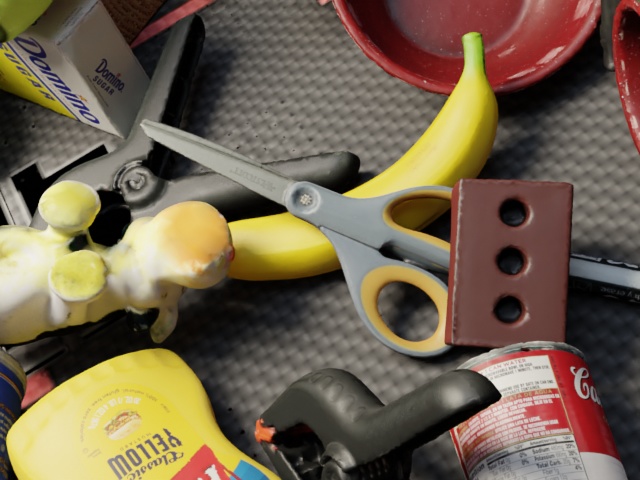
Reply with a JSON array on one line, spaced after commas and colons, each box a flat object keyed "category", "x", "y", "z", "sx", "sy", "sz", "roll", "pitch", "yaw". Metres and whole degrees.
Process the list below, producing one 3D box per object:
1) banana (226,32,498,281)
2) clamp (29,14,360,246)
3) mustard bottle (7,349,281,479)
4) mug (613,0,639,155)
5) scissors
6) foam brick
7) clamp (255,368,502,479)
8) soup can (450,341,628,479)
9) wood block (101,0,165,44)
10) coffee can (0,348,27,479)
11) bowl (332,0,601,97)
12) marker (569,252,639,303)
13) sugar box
[{"category": "banana", "x": 0.024, "y": -0.026, "z": 0.572, "sx": 0.198, "sy": 0.037, "sz": 0.070, "roll": -36, "pitch": 76, "yaw": 2}, {"category": "clamp", "x": -0.091, "y": -0.024, "z": 0.619, "sx": 0.165, "sy": 0.036, "sz": 0.210, "roll": 36, "pitch": 77, "yaw": 28}, {"category": "mustard bottle", "x": -0.059, "y": 0.133, "z": 0.478, "sx": 0.096, "sy": 0.058, "sz": 0.192, "roll": -26, "pitch": 47, "yaw": -26}, {"category": "mug", "x": 0.196, "y": -0.092, "z": 0.520, "sx": 0.081, "sy": 0.117, "sz": 0.093, "roll": -13, "pitch": 41, "yaw": 4}, {"category": "scissors", "x": -0.004, "y": 0.001, "z": 0.541, "sx": 0.202, "sy": 0.016, "sz": 0.096, "roll": 10, "pitch": 83, "yaw": 6}, {"category": "foam brick", "x": 0.087, "y": 0.012, "z": 0.498, "sx": 0.053, "sy": 0.051, "sz": 0.078, "roll": 3, "pitch": 84, "yaw": 4}, {"category": "clamp", "x": 0.023, "y": 0.091, "z": 0.450, "sx": 0.039, "sy": 0.120, "sz": 0.172, "roll": -4, "pitch": 17, "yaw": -33}, {"category": "soup can", "x": 0.094, "y": 0.103, "z": 0.448, "sx": 0.068, "sy": 0.068, "sz": 0.102, "roll": -17, "pitch": 54, "yaw": 8}, {"category": "wood block", "x": -0.213, "y": -0.207, "z": 0.754, "sx": 0.206, "sy": 0.090, "sz": 0.090, "roll": 23, "pitch": 67, "yaw": 30}, {"category": "coffee can", "x": -0.202, "y": 0.126, "z": 0.513, "sx": 0.103, "sy": 0.102, "sz": 0.140, "roll": -10, "pitch": 54, "yaw": 12}, {"category": "bowl", "x": 0.082, "y": -0.155, "z": 0.613, "sx": 0.162, "sy": 0.055, "sz": 0.162, "roll": 0, "pitch": 85, "yaw": -1}, {"category": "marker", "x": 0.155, "y": 0.022, "z": 0.514, "sx": 0.121, "sy": 0.020, "sz": 0.020, "roll": 12, "pitch": 62, "yaw": 26}, {"category": "sugar box", "x": -0.195, "y": -0.130, "z": 0.693, "sx": 0.176, "sy": 0.093, "sz": 0.048, "roll": 25, "pitch": 69, "yaw": 32}]
